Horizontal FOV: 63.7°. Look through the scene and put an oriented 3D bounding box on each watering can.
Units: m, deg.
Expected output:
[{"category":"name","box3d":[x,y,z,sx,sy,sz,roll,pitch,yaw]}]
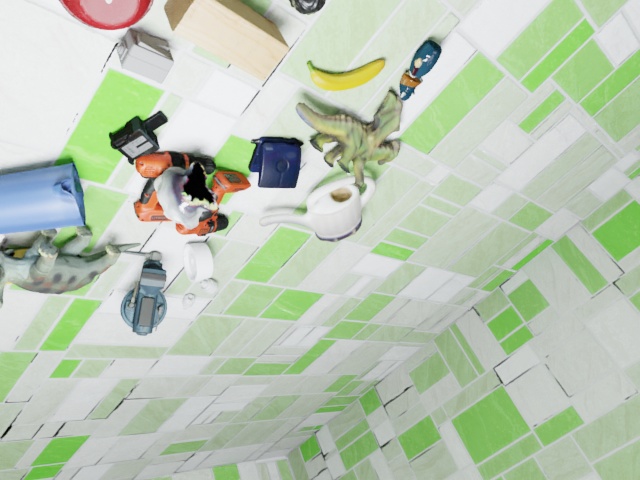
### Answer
[{"category":"watering can","box3d":[0.004,-0.074,1.476,0.348,0.106,0.219,-24,146,-7]}]

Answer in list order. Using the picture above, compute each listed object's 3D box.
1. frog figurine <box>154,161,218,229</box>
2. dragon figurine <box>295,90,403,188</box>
[{"category":"frog figurine","box3d":[-0.317,-0.085,1.139,0.157,0.125,0.136,-25,108,37]},{"category":"dragon figurine","box3d":[0.106,-0.286,1.307,0.243,0.124,0.403,-46,147,-3]}]
